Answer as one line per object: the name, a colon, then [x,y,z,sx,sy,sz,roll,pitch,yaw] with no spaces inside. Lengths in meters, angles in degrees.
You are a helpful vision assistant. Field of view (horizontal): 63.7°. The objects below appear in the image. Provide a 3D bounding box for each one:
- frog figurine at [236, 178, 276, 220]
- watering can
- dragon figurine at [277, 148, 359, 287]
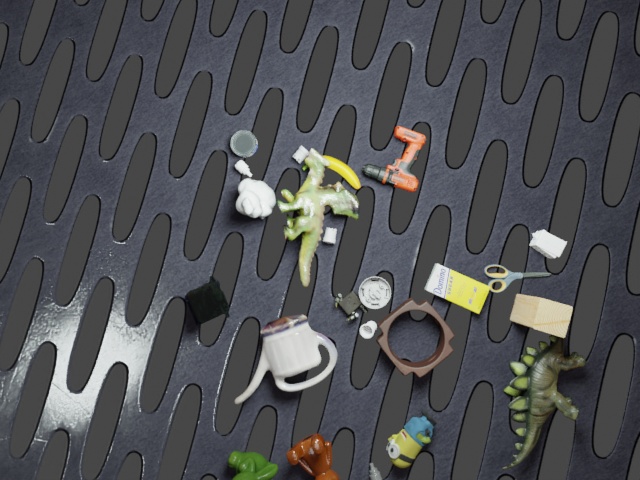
frog figurine: [-0.205,-0.131,1.604,0.123,0.159,0.138,-30,85,0]
watering can: [-0.124,0.360,1.576,0.347,0.103,0.226,-19,83,1]
dragon figurine: [0.005,-0.081,1.600,0.242,0.122,0.412,-16,84,4]
